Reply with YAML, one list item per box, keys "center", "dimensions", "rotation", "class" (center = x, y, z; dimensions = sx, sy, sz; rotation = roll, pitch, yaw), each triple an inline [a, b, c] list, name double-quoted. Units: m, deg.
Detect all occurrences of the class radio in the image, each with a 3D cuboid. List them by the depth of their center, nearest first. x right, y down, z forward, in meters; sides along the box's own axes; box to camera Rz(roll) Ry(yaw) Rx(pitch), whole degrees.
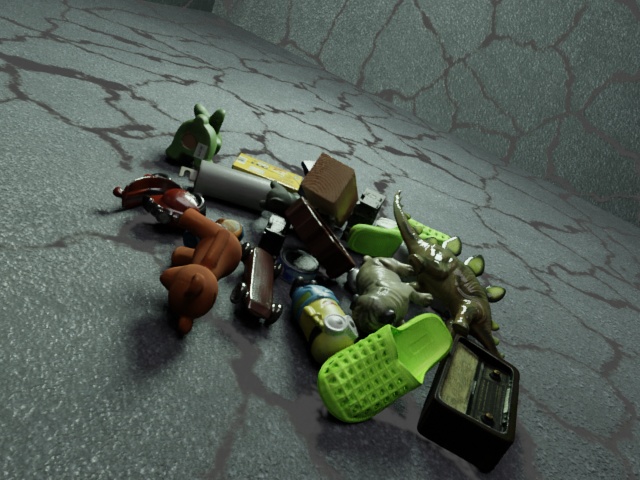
- center: [0.250, 0.257, 0.879]
  dimensions: [0.131, 0.073, 0.229]
  rotation: [29, 27, 12]
  class: "radio"

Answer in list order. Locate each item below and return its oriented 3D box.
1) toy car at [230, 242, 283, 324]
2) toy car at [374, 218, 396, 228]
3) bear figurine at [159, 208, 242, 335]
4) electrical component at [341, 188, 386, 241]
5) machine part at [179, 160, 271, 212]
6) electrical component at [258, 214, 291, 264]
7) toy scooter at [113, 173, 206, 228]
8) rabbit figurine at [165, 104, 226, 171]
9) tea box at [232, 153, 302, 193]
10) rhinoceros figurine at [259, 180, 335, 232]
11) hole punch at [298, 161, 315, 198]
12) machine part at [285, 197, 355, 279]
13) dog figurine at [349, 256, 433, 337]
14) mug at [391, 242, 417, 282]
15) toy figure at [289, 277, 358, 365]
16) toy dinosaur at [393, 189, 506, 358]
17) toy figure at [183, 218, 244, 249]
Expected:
- center: [-0.112, 0.077, 0.950]
  dimensions: [0.089, 0.053, 0.202]
  rotation: [36, 22, -22]
  class: "toy car"
- center: [0.229, 0.005, 1.360]
  dimensions: [0.202, 0.056, 0.073]
  rotation: [24, 25, 2]
  class: "toy car"
- center: [-0.206, 0.049, 0.858]
  dimensions: [0.132, 0.120, 0.196]
  rotation: [22, 31, 6]
  class: "bear figurine"
- center: [0.110, -0.061, 1.322]
  dimensions: [0.058, 0.114, 0.134]
  rotation: [28, 28, 6]
  class: "electrical component"
- center: [-0.199, -0.123, 1.229]
  dimensions: [0.243, 0.079, 0.079]
  rotation: [16, 27, -14]
  class: "machine part"
- center: [-0.094, -0.010, 1.108]
  dimensions: [0.048, 0.074, 0.119]
  rotation: [23, 22, -2]
  class: "electrical component"
- center: [-0.319, -0.078, 1.049]
  dimensions: [0.184, 0.075, 0.135]
  rotation: [36, 28, 31]
  class: "toy scooter"
- center: [-0.299, -0.259, 1.352]
  dimensions: [0.121, 0.159, 0.170]
  rotation: [14, 10, 3]
  class: "rabbit figurine"
- center: [-0.136, -0.142, 1.327]
  dimensions: [0.170, 0.068, 0.098]
  rotation: [23, 26, -4]
  class: "tea box"
- center: [-0.045, -0.065, 1.210]
  dimensions: [0.190, 0.073, 0.112]
  rotation: [29, -3, -37]
  class: "rhinoceros figurine"
- center: [-0.002, -0.149, 1.433]
  dimensions: [0.142, 0.092, 0.116]
  rotation: [0, 38, -46]
  class: "hole punch"
- center: [-0.002, -0.003, 1.089]
  dimensions: [0.179, 0.056, 0.179]
  rotation: [53, 4, -6]
  class: "machine part"
- center: [0.095, 0.091, 0.966]
  dimensions: [0.173, 0.121, 0.190]
  rotation: [39, 15, 31]
  class: "dog figurine"
- center: [0.213, 0.056, 1.207]
  dimensions: [0.107, 0.109, 0.080]
  rotation: [38, -15, 4]
  class: "mug"
- center: [0.002, 0.135, 0.905]
  dimensions: [0.082, 0.089, 0.180]
  rotation: [-7, 28, -24]
  class: "toy figure"
- center: [0.252, 0.074, 1.109]
  dimensions: [0.198, 0.105, 0.472]
  rotation: [-12, 61, -39]
  class: "toy dinosaur"
- center: [-0.196, -0.010, 1.045]
  dimensions: [0.154, 0.058, 0.064]
  rotation: [-19, 87, -56]
  class: "toy figure"
